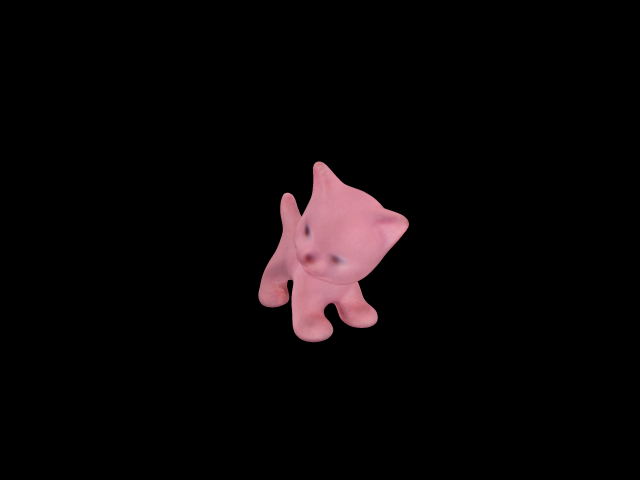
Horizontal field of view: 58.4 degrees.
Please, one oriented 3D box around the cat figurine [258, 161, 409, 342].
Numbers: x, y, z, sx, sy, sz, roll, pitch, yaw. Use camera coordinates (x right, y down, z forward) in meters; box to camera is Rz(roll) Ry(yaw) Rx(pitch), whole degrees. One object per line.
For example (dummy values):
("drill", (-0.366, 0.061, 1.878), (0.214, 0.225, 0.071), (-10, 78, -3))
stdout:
("cat figurine", (0.004, 0.001, 0.400), (0.067, 0.118, 0.127), (-9, 19, -28))
